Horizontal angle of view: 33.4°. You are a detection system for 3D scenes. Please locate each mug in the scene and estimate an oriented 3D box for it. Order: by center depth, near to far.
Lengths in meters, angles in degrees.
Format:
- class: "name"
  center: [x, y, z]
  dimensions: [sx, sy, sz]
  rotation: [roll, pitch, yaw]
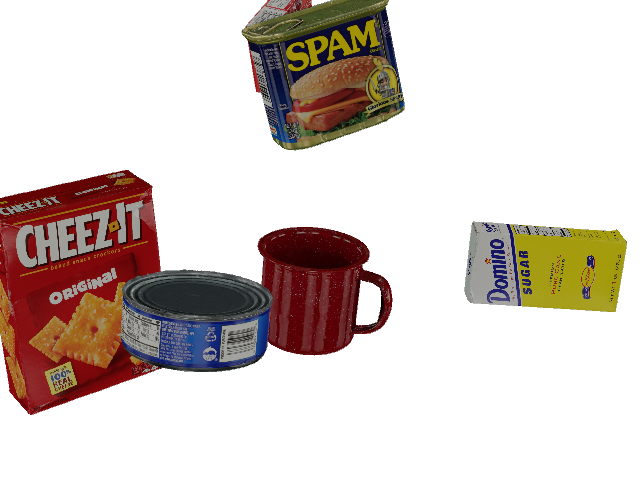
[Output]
- class: "mug"
  center: [0.003, 0.045, 0.891]
  dimensions: [0.117, 0.081, 0.093]
  rotation: [10, 23, 13]

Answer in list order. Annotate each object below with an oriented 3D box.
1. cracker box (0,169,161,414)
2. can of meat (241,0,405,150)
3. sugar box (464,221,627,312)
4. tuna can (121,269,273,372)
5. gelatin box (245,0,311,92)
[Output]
- class: "cracker box"
  center: [-0.247, 0.052, 1.097]
  dimensions: [0.163, 0.214, 0.072]
  rotation: [-16, 27, -31]
- class: "can of meat"
  center: [0.005, -0.119, 0.751]
  dimensions: [0.102, 0.084, 0.057]
  rotation: [-20, 23, -15]
- class: "sugar box"
  center: [0.263, 0.031, 1.257]
  dimensions: [0.176, 0.093, 0.048]
  rotation: [2, 20, -2]
- class: "tuna can"
  center: [-0.071, 0.045, 0.612]
  dimensions: [0.086, 0.034, 0.086]
  rotation: [5, 14, -2]
- class: "gelatin box"
  center: [-0.035, -0.192, 1.009]
  dimensions: [0.030, 0.073, 0.089]
  rotation: [14, 46, 21]
